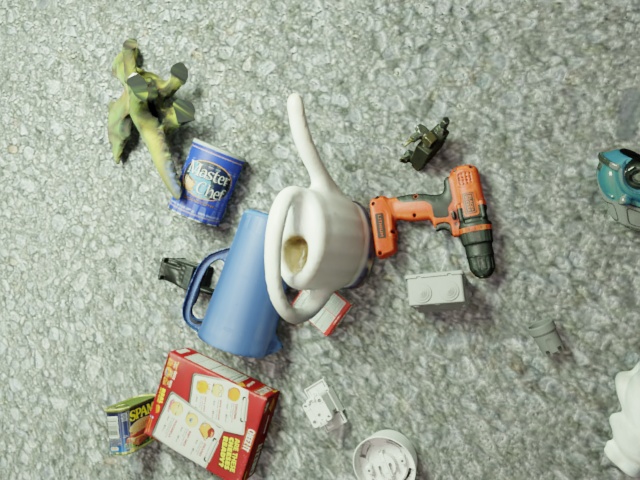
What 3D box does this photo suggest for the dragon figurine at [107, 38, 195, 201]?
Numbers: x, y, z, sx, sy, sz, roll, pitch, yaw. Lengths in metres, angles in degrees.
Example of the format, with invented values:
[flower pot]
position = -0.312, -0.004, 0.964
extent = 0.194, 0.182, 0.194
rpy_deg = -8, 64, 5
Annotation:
[dragon figurine]
position = -0.360, -0.234, 1.031
extent = 0.239, 0.122, 0.416
rpy_deg = -29, 65, 47

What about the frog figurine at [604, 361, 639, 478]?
[frog figurine]
position = 0.446, 0.240, 0.696
extent = 0.157, 0.121, 0.141
rpy_deg = -39, 41, 22

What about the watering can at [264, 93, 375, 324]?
[watering can]
position = 0.003, -0.042, 0.828
extent = 0.104, 0.224, 0.349
rpy_deg = 3, 86, 38
